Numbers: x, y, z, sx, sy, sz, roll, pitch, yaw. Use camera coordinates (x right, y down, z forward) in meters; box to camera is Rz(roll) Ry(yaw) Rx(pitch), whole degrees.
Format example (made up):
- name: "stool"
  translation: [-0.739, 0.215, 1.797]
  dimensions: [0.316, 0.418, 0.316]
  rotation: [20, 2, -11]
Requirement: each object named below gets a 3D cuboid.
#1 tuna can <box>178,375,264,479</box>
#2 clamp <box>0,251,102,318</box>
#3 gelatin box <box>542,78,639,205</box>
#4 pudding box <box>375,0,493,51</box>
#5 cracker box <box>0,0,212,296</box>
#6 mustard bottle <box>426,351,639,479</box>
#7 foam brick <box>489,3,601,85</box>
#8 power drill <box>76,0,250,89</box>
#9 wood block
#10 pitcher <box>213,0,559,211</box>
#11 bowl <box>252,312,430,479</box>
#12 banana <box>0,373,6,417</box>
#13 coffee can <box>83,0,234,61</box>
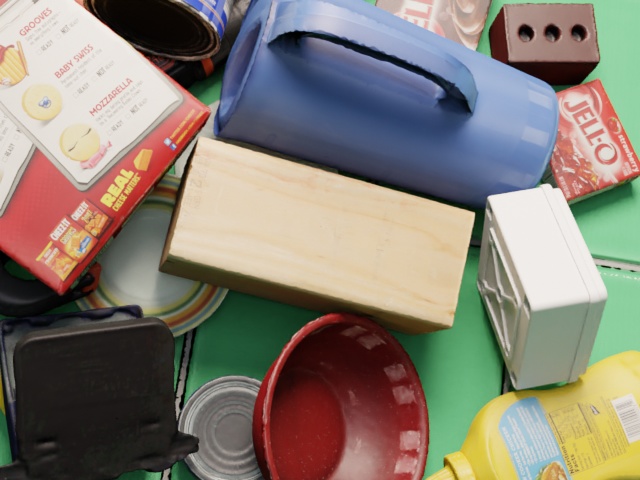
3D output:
- name: "tuna can"
  translation: [-0.063, 0.143, 0.788]
  dimensions: [0.086, 0.034, 0.086]
  rotation: [1, 77, -5]
- name: "clamp"
  translation: [-0.248, 0.022, 0.764]
  dimensions: [0.171, 0.039, 0.120]
  rotation: [16, 65, -4]
- name: "gelatin box"
  translation: [0.211, -0.079, 0.870]
  dimensions: [0.073, 0.030, 0.089]
  rotation: [-20, 80, -10]
- name: "pudding box"
  translation: [0.091, -0.189, 0.880]
  dimensions: [0.090, 0.039, 0.113]
  rotation: [20, 75, 0]
- name: "cracker box"
  translation: [-0.208, -0.089, 0.730]
  dimensions: [0.213, 0.072, 0.164]
  rotation: [38, 81, -7]
- name: "mustard bottle"
  translation: [0.169, 0.156, 0.795]
  dimensions: [0.191, 0.058, 0.096]
  rotation: [-18, 76, -10]
- name: "foam brick"
  translation: [0.183, -0.160, 0.876]
  dimensions: [0.078, 0.051, 0.053]
  rotation: [-2, 77, -6]
- name: "power drill"
  translation: [-0.152, -0.199, 0.848]
  dimensions: [0.184, 0.057, 0.188]
  rotation: [-35, 82, -12]
- name: "wood block"
  translation: [-0.005, 0.002, 0.783]
  dimensions: [0.206, 0.091, 0.090]
  rotation: [15, 79, -11]
- name: "pitcher"
  translation: [0.053, -0.105, 0.787]
  dimensions: [0.242, 0.145, 0.149]
  rotation: [17, 32, -14]
- name: "bowl"
  translation: [0.005, 0.135, 0.761]
  dimensions: [0.161, 0.055, 0.162]
  rotation: [11, 73, -42]
- name: "banana"
  translation: [-0.221, 0.131, 0.773]
  dimensions: [0.069, 0.037, 0.198]
  rotation: [-21, 80, -12]
- name: "coffee can"
  translation: [-0.102, -0.217, 0.778]
  dimensions: [0.103, 0.103, 0.140]
  rotation: [16, 74, -2]
